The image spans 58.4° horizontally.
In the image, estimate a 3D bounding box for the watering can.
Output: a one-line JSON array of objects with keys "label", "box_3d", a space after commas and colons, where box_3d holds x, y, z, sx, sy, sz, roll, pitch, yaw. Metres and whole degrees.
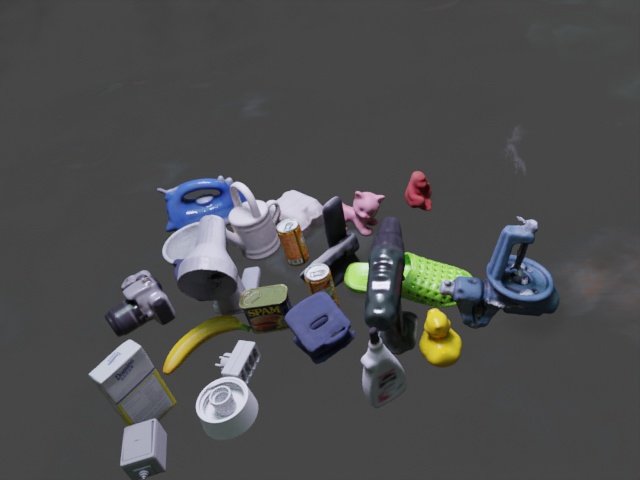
[{"label": "watering can", "box_3d": [-0.173, -0.049, 1.378, 0.100, 0.194, 0.173, 10, 44, 30]}]

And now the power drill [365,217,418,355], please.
[{"label": "power drill", "box_3d": [0.132, 0.100, 1.067, 0.075, 0.209, 0.229, -3, 39, 16]}]

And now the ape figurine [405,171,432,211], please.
[{"label": "ape figurine", "box_3d": [0.244, -0.126, 1.411, 0.075, 0.092, 0.078, 22, 51, 39]}]

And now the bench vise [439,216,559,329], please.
[{"label": "bench vise", "box_3d": [0.325, 0.067, 1.029, 0.207, 0.220, 0.121, -18, 37, -3]}]

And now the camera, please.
[{"label": "camera", "box_3d": [-0.422, 0.144, 1.300, 0.137, 0.101, 0.142, -33, 40, -21]}]

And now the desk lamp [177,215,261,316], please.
[{"label": "desk lamp", "box_3d": [-0.216, 0.067, 1.231, 0.118, 0.214, 0.203, -10, 38, 8]}]

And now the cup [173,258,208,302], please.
[{"label": "cup", "box_3d": [-0.287, 0.091, 1.324, 0.117, 0.095, 0.092, 16, 48, 35]}]

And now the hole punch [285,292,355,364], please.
[{"label": "hole punch", "box_3d": [0.001, 0.169, 1.123, 0.109, 0.091, 0.100, -32, 40, -20]}]

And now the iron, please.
[{"label": "iron", "box_3d": [-0.304, -0.112, 1.549, 0.258, 0.142, 0.118, -16, 37, -1]}]

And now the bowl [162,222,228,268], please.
[{"label": "bowl", "box_3d": [-0.300, 0.030, 1.423, 0.167, 0.075, 0.167, -10, 38, 8]}]

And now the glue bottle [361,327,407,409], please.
[{"label": "glue bottle", "box_3d": [0.101, 0.210, 0.968, 0.078, 0.173, 0.037, -30, 39, -18]}]

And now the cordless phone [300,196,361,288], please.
[{"label": "cordless phone", "box_3d": [0.011, 0.004, 1.251, 0.093, 0.185, 0.148, 21, 51, 39]}]

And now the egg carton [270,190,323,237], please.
[{"label": "egg carton", "box_3d": [-0.063, -0.069, 1.467, 0.107, 0.069, 0.149, -39, 43, -27]}]

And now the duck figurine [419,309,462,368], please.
[{"label": "duck figurine", "box_3d": [0.217, 0.173, 1.045, 0.077, 0.086, 0.104, -11, 37, 6]}]

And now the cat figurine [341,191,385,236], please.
[{"label": "cat figurine", "box_3d": [0.094, -0.077, 1.380, 0.127, 0.118, 0.067, 8, 43, 28]}]
